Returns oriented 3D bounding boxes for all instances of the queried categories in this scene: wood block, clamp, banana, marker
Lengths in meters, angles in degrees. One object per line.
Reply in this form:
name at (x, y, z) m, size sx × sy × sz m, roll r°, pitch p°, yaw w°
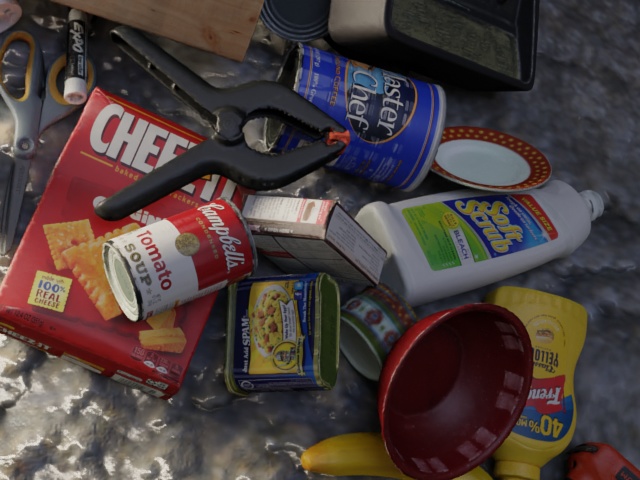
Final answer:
wood block at (-0.156, -0.232, 0.909) m, size 0.205 × 0.091 × 0.090 m, roll 14°, pitch 106°, yaw -26°
clamp at (-0.082, -0.079, 0.871) m, size 0.210 × 0.036 × 0.164 m, roll 11°, pitch 75°, yaw -8°
banana at (0.079, 0.200, 0.924) m, size 0.197 × 0.069 × 0.037 m, roll 20°, pitch 113°, yaw -7°
marker at (-0.212, -0.173, 0.932) m, size 0.020 × 0.020 × 0.121 m, roll 4°, pitch 61°, yaw -18°

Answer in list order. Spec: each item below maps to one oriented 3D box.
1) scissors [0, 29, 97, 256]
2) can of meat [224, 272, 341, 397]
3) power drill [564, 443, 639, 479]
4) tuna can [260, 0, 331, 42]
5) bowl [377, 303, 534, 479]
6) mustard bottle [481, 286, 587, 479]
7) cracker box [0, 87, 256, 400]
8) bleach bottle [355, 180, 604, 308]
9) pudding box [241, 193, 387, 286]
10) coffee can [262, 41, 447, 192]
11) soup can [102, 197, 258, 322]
scissors at (-0.235, -0.087, 0.919) m, size 0.096 × 0.016 × 0.202 m, roll -4°, pitch 77°, yaw -20°
can of meat at (-0.030, 0.079, 0.899) m, size 0.084 × 0.057 × 0.102 m, roll -5°, pitch 73°, yaw 20°
power drill at (0.241, 0.291, 0.953) m, size 0.184 × 0.057 × 0.187 m, roll 43°, pitch 67°, yaw -3°
tuna can at (-0.015, -0.223, 0.966) m, size 0.086 × 0.033 × 0.086 m, roll 1°, pitch 101°, yaw 8°
bowl at (0.104, 0.120, 0.904) m, size 0.161 × 0.055 × 0.162 m, roll -12°, pitch 114°, yaw -30°
mustard bottle at (0.188, 0.144, 0.976) m, size 0.096 × 0.058 × 0.191 m, roll 15°, pitch 71°, yaw -13°
cracker box at (-0.158, 0.003, 0.890) m, size 0.164 × 0.072 × 0.213 m, roll 25°, pitch 68°, yaw -12°
bleach bottle at (0.161, -0.012, 1.009) m, size 0.250 × 0.068 × 0.102 m, roll -16°, pitch 72°, yaw -26°
pudding box at (-0.006, 0.001, 0.905) m, size 0.090 × 0.113 × 0.039 m, roll 4°, pitch 71°, yaw 29°
coffee can at (0.030, -0.111, 0.969) m, size 0.140 × 0.103 × 0.103 m, roll 15°, pitch 71°, yaw -14°
soup can at (-0.109, 0.015, 0.827) m, size 0.102 × 0.069 × 0.068 m, roll -22°, pitch 83°, yaw -24°
